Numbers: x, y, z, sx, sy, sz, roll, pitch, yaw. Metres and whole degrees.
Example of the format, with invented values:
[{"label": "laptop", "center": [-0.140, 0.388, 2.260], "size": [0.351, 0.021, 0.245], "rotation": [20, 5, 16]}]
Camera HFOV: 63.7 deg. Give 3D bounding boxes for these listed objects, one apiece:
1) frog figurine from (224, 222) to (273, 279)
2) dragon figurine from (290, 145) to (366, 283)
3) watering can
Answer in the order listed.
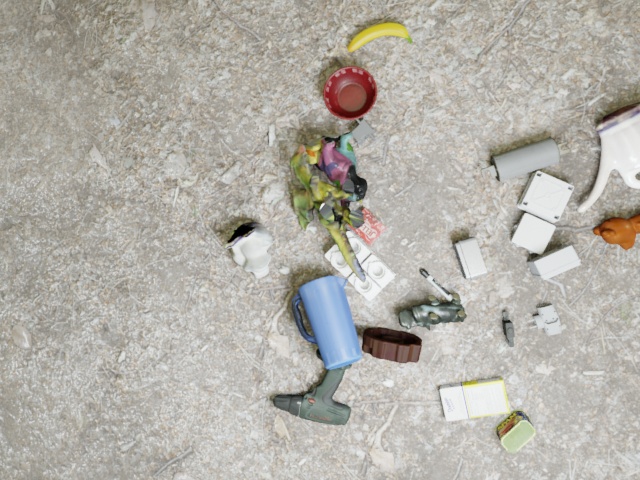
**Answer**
[{"label": "frog figurine", "center": [-0.198, 0.029, 1.560], "size": [0.137, 0.124, 0.157], "rotation": [-38, 119, -1]}, {"label": "dragon figurine", "center": [0.004, -0.074, 1.471], "size": [0.123, 0.242, 0.408], "rotation": [-19, 97, -27]}, {"label": "watering can", "center": [0.812, -0.231, 1.372], "size": [0.346, 0.104, 0.226], "rotation": [-27, 83, 8]}]
